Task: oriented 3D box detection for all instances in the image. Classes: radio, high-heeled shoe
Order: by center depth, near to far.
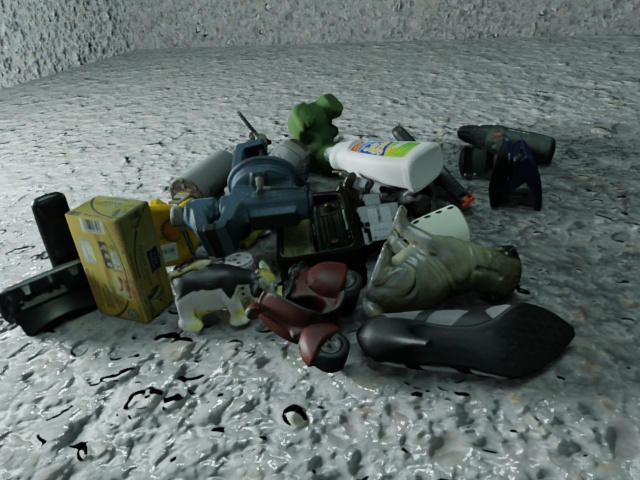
[{"bbox_3d":[0.172,0.120,0.658,0.249,0.086,0.145,4,-8,-21],"label":"high-heeled shoe"},{"bbox_3d":[-0.002,-0.003,0.875,0.131,0.073,0.230,-7,30,-1],"label":"radio"}]

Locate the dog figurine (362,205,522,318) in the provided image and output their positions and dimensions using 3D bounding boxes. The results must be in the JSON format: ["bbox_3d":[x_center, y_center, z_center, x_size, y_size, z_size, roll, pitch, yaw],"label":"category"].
[{"bbox_3d":[0.167,0.061,0.724,0.191,0.121,0.172,23,75,8],"label":"dog figurine"}]

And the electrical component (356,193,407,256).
[{"bbox_3d":[0.098,-0.035,0.893,0.075,0.047,0.119,-5,63,0],"label":"electrical component"}]

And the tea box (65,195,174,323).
[{"bbox_3d":[-0.284,0.028,0.773,0.098,0.169,0.068,9,33,23],"label":"tea box"}]

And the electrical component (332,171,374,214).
[{"bbox_3d":[0.047,-0.081,0.997,0.078,0.102,0.045,18,30,-9],"label":"electrical component"}]

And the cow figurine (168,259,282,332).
[{"bbox_3d":[-0.121,0.066,0.749,0.167,0.098,0.068,-9,22,-5],"label":"cow figurine"}]

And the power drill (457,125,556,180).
[{"bbox_3d":[0.374,-0.194,1.167,0.232,0.085,0.207,17,28,31],"label":"power drill"}]

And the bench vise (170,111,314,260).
[{"bbox_3d":[-0.121,-0.084,0.856,0.224,0.128,0.241,-14,48,13],"label":"bench vise"}]

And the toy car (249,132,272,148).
[{"bbox_3d":[-0.141,-0.185,1.176,0.053,0.089,0.202,28,7,-6],"label":"toy car"}]

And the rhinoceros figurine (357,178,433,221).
[{"bbox_3d":[0.145,-0.095,1.020,0.112,0.073,0.191,-19,31,-26],"label":"rhinoceros figurine"}]

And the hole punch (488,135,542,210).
[{"bbox_3d":[0.371,-0.123,0.996,0.092,0.115,0.142,10,32,12],"label":"hole punch"}]

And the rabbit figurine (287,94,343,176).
[{"bbox_3d":[-0.003,-0.211,1.203,0.121,0.170,0.159,-27,-6,-38],"label":"rabbit figurine"}]

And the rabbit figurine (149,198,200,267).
[{"bbox_3d":[-0.279,-0.021,0.928,0.162,0.121,0.173,-27,16,-38],"label":"rabbit figurine"}]

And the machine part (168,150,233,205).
[{"bbox_3d":[-0.243,-0.130,1.152,0.079,0.079,0.243,5,29,19],"label":"machine part"}]

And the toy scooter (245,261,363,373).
[{"bbox_3d":[-0.020,0.084,0.699,0.135,0.075,0.184,17,36,1],"label":"toy scooter"}]

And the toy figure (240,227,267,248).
[{"bbox_3d":[-0.119,-0.055,0.979,0.180,0.089,0.082,-30,30,-34],"label":"toy figure"}]

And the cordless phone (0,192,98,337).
[{"bbox_3d":[-0.404,0.031,0.774,0.146,0.184,0.089,-26,39,-33],"label":"cordless phone"}]

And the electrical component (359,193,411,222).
[{"bbox_3d":[0.116,-0.053,0.956,0.094,0.063,0.021,9,30,23],"label":"electrical component"}]

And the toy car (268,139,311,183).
[{"bbox_3d":[-0.064,-0.156,1.113,0.109,0.103,0.162,35,32,3],"label":"toy car"}]
